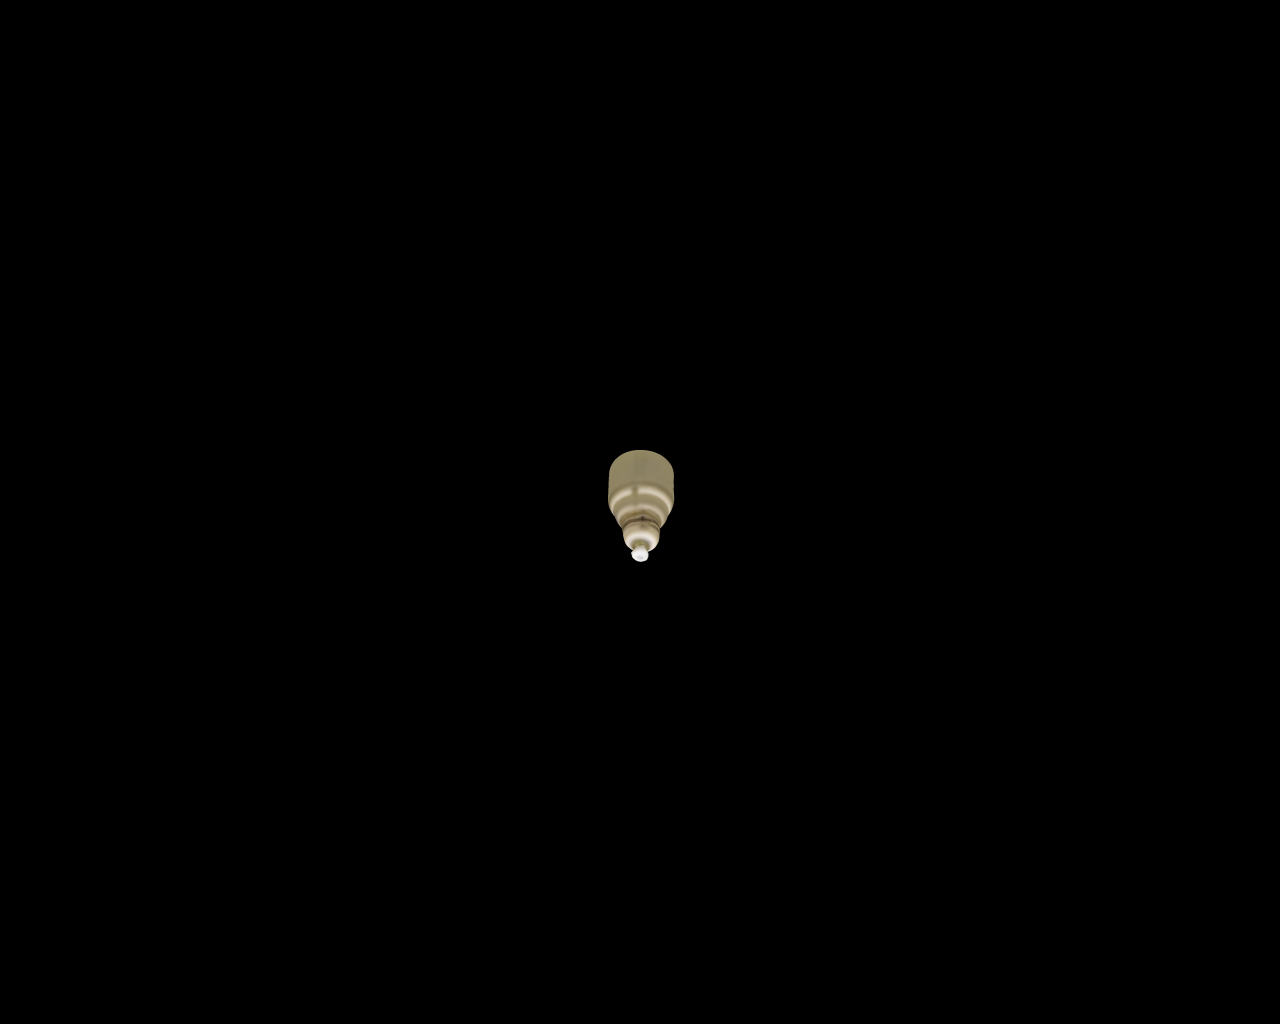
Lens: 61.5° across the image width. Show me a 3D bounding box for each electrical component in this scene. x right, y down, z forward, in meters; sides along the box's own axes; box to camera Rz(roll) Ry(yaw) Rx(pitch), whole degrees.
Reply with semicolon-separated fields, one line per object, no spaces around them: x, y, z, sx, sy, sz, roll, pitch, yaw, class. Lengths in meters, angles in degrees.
0.001;-0.003;0.650;0.040;0.078;0.040;0;-42;0;electrical component
